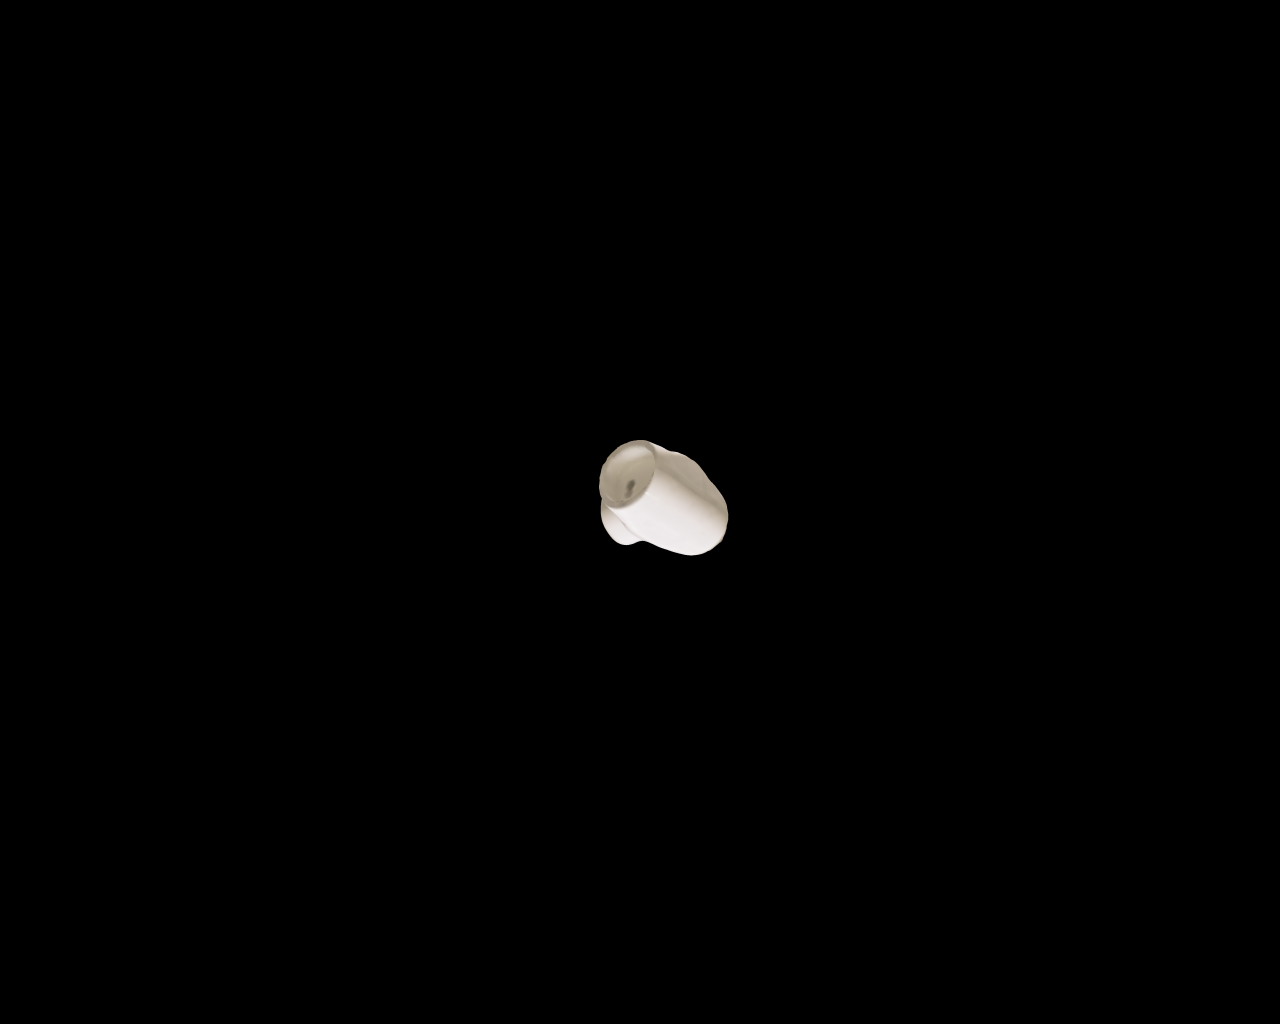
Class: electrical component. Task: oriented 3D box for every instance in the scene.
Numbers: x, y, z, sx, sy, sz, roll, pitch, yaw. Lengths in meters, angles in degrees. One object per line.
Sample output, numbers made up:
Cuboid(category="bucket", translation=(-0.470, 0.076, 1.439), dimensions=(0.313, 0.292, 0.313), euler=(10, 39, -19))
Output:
Cuboid(category="electrical component", translation=(0.001, -0.003, 0.650), dimensions=(0.079, 0.044, 0.077), euler=(-19, -34, 31))
